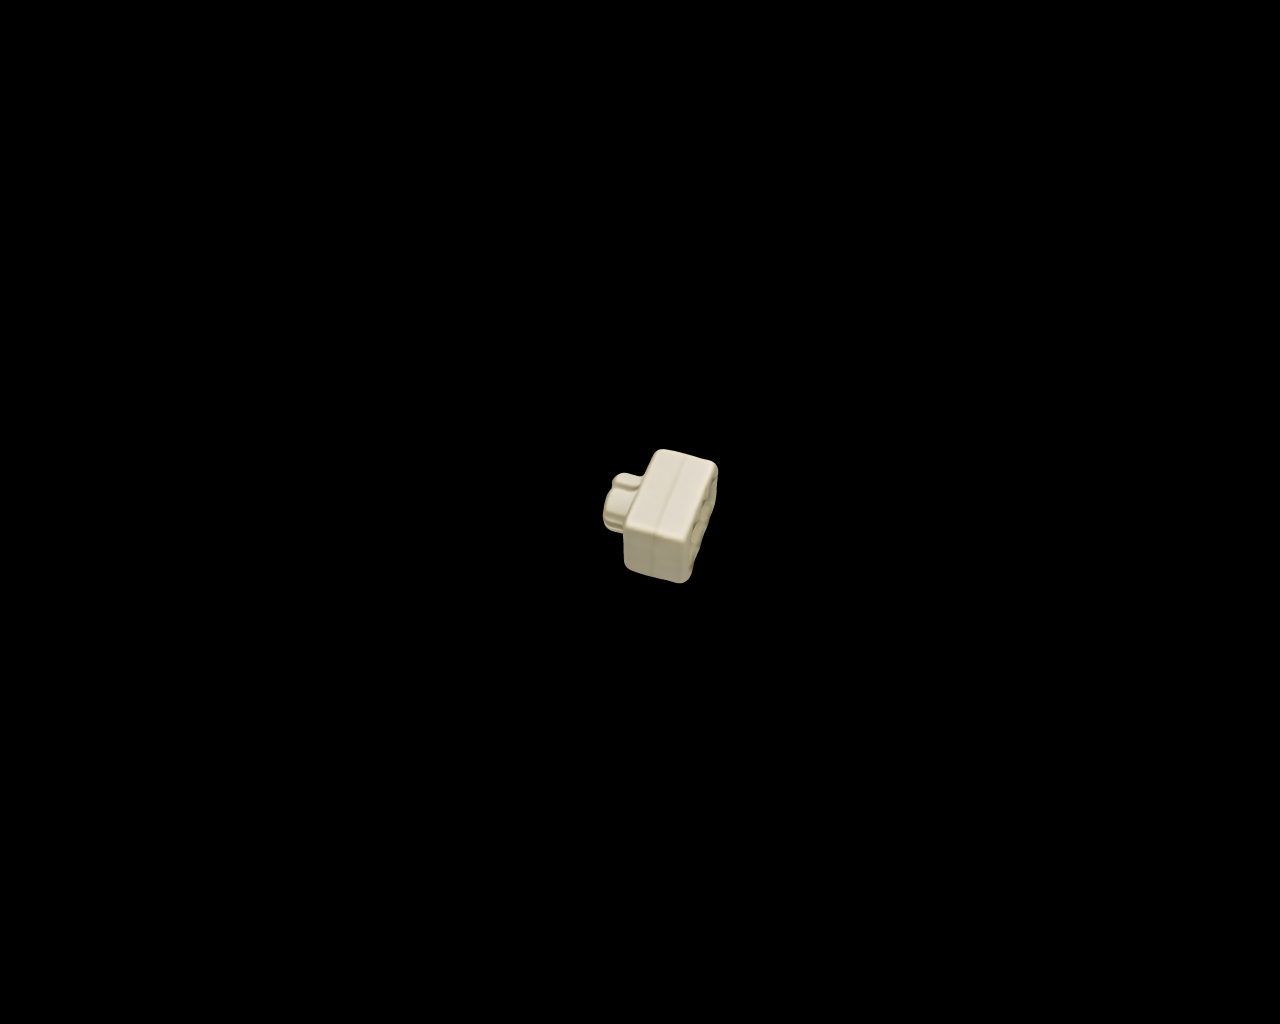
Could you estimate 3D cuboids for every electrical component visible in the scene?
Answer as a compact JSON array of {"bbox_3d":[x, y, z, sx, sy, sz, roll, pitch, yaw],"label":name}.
[{"bbox_3d":[0.001,-0.003,0.650,0.077,0.066,0.047,15,-36,11],"label":"electrical component"}]
